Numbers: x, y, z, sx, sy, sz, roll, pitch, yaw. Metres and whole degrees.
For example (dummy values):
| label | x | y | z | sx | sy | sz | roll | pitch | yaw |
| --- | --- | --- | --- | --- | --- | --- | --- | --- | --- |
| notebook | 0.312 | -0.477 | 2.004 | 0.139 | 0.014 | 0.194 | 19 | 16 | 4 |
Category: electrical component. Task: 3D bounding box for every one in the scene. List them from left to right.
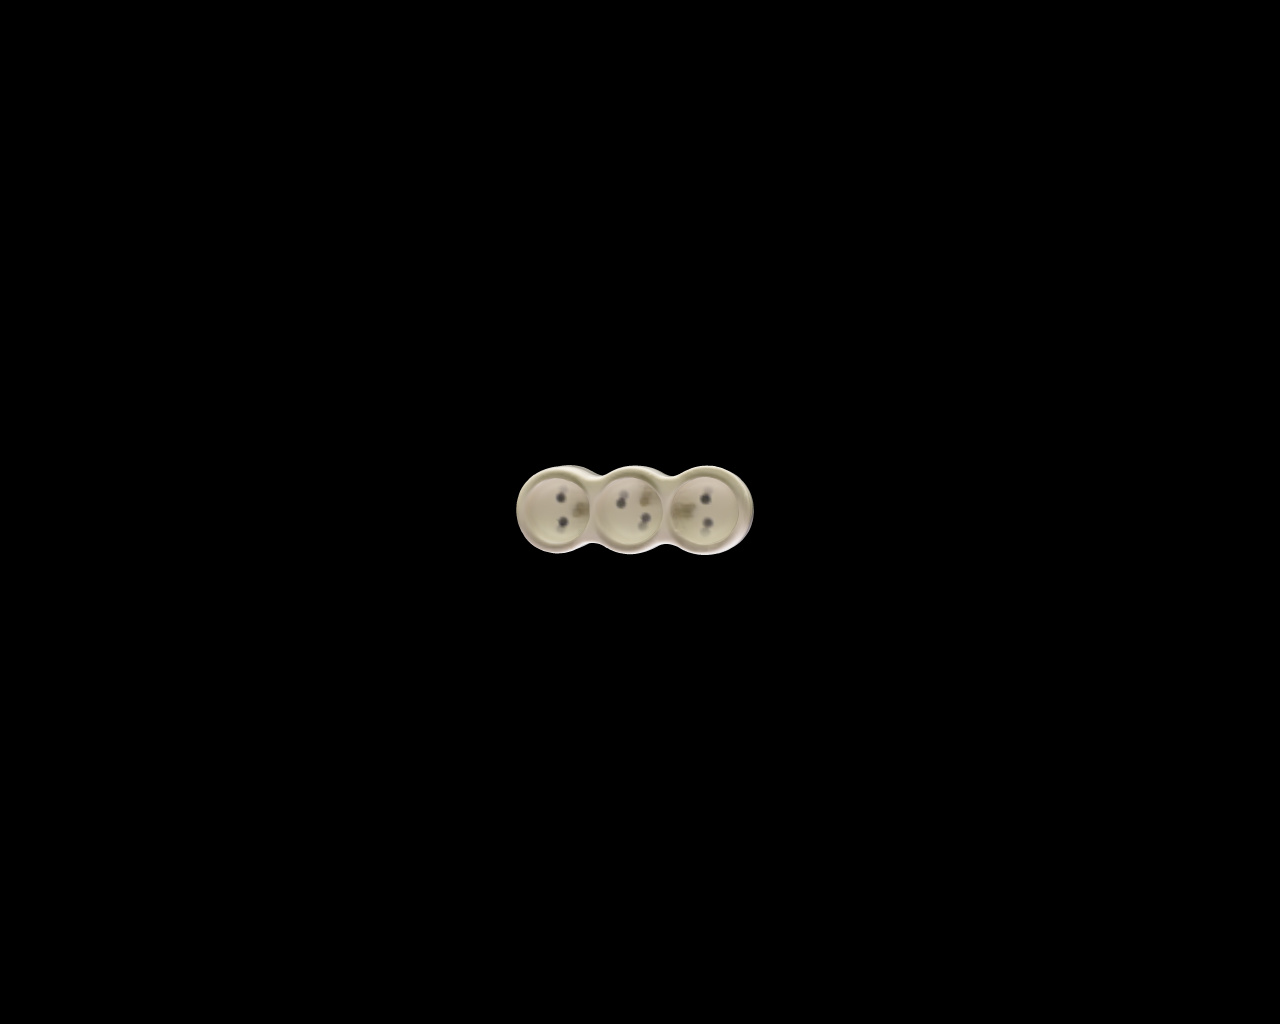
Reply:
| label | x | y | z | sx | sy | sz | roll | pitch | yaw |
| --- | --- | --- | --- | --- | --- | --- | --- | --- | --- |
| electrical component | 0.001 | -0.003 | 0.650 | 0.138 | 0.052 | 0.074 | 1 | 4 | 11 |
